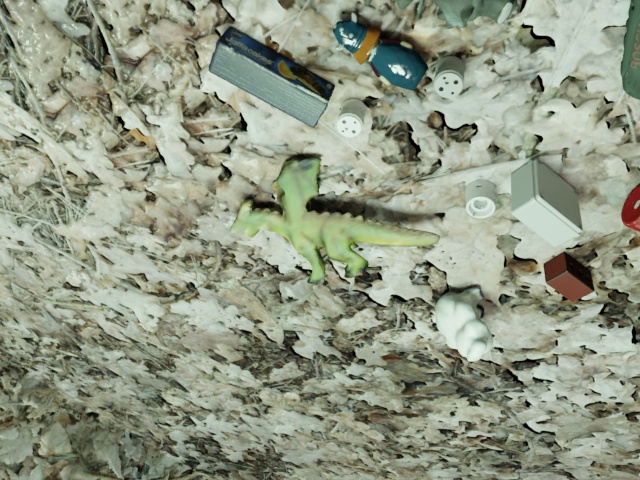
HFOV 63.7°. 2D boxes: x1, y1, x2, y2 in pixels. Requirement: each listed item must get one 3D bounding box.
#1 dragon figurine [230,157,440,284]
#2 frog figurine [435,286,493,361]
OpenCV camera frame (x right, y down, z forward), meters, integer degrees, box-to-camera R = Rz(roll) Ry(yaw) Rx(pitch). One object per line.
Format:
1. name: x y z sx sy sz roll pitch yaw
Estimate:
1. dragon figurine: 0.003 -0.051 1.006 0.408 0.125 0.239 -15 118 27
2. frog figurine: 0.300 0.188 1.086 0.123 0.163 0.134 14 135 7
